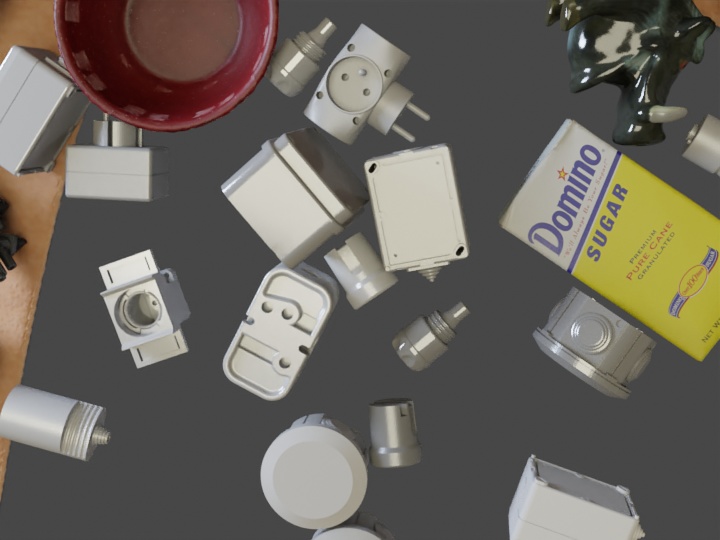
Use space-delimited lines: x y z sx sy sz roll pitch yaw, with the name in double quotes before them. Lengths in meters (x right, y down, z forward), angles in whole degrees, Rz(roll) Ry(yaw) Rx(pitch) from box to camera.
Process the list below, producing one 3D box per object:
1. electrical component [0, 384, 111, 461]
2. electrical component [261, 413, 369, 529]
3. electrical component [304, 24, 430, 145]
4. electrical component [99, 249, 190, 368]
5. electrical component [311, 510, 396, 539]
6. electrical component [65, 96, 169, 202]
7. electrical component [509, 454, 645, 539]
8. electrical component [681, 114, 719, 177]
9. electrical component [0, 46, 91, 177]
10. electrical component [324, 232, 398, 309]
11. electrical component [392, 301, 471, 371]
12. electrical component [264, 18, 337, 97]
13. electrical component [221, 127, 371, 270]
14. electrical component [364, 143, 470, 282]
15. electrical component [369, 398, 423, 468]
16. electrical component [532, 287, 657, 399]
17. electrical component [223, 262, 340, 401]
"electrical component" -0.235 0.121 0.844 0.081 0.043 0.043 15 100 4
"electrical component" -0.032 0.152 0.822 0.080 0.051 0.080 1 99 6
"electrical component" 0.013 -0.124 0.778 0.079 0.044 0.077 35 101 0
"electrical component" -0.159 0.027 0.811 0.042 0.064 0.081 -18 96 7
"electrical component" -0.006 0.230 0.830 0.080 0.051 0.080 1 98 7
"electrical component" -0.181 -0.092 0.804 0.066 0.047 0.076 3 99 6
"electrical component" 0.162 0.189 0.800 0.096 0.061 0.061 19 100 3
"electrical component" 0.262 -0.081 0.759 0.065 0.044 0.044 31 101 6
"electrical component" -0.243 -0.125 0.798 0.061 0.061 0.096 35 101 0
"electrical component" 0.000 0.000 0.802 0.040 0.040 0.046 -35 88 10
"electrical component" 0.056 0.046 0.804 0.061 0.035 0.035 -40 92 8
"electrical component" -0.041 -0.158 0.784 0.035 0.035 0.061 43 98 -1
"electrical component" -0.041 -0.054 0.760 0.057 0.113 0.078 -40 92 13
"electrical component" 0.044 -0.040 0.779 0.062 0.061 0.096 -10 97 8
"electrical component" 0.026 0.123 0.817 0.040 0.040 0.046 -5 93 7
"electrical component" 0.169 0.052 0.770 0.080 0.080 0.051 34 95 1
"electrical component" -0.057 0.042 0.804 0.054 0.059 0.095 28 101 2
